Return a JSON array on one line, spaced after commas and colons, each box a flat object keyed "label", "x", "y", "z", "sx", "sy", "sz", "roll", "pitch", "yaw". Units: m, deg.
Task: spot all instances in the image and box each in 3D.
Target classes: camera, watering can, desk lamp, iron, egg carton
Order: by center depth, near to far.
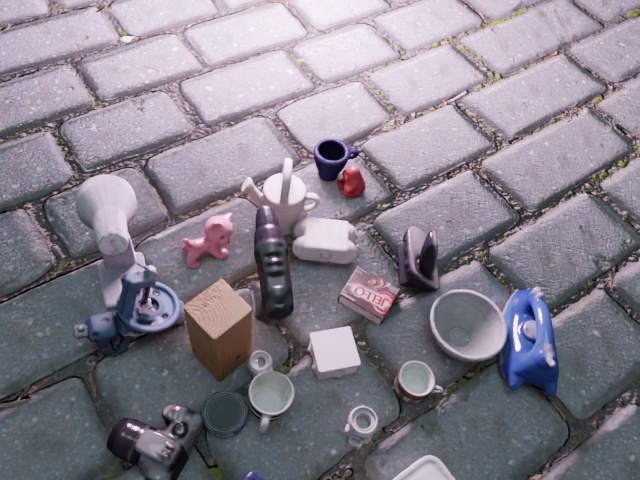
[{"label": "camera", "x": -0.298, "y": 0.355, "z": 1.025, "sx": 0.136, "sy": 0.101, "sz": 0.143, "roll": 22, "pitch": 56, "yaw": 8}, {"label": "desk lamp", "x": -0.422, "y": 0.001, "z": 1.184, "sx": 0.118, "sy": 0.213, "sz": 0.203, "roll": -14, "pitch": 58, "yaw": -16}, {"label": "iron", "x": 0.453, "y": 0.188, "z": 1.216, "sx": 0.118, "sy": 0.141, "sz": 0.258, "roll": 8, "pitch": 55, "yaw": -2}, {"label": "watering can", "x": -0.089, "y": -0.105, "z": 1.314, "sx": 0.173, "sy": 0.194, "sz": 0.100, "roll": -11, "pitch": 58, "yaw": -15}, {"label": "egg carton", "x": 0.012, "y": 0.005, "z": 1.328, "sx": 0.150, "sy": 0.069, "sz": 0.107, "roll": 5, "pitch": 55, "yaw": -4}]

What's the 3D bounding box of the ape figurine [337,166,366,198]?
[{"label": "ape figurine", "x": 0.079, "y": -0.152, "z": 1.432, "sx": 0.076, "sy": 0.092, "sz": 0.078, "roll": 20, "pitch": 55, "yaw": 7}]

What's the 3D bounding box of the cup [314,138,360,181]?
[{"label": "cup", "x": 0.038, "y": -0.198, "z": 1.456, "sx": 0.118, "sy": 0.095, "sz": 0.091, "roll": -7, "pitch": 57, "yaw": -12}]

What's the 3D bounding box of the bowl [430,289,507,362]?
[{"label": "bowl", "x": 0.311, "y": 0.195, "z": 1.233, "sx": 0.167, "sy": 0.075, "sz": 0.167, "roll": 4, "pitch": 55, "yaw": -5}]

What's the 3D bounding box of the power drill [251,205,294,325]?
[{"label": "power drill", "x": -0.102, "y": 0.073, "z": 1.180, "sx": 0.076, "sy": 0.208, "sz": 0.229, "roll": -7, "pitch": 57, "yaw": -12}]

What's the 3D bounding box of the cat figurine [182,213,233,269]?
[{"label": "cat figurine", "x": -0.245, "y": -0.008, "z": 1.272, "sx": 0.128, "sy": 0.118, "sz": 0.067, "roll": -22, "pitch": 61, "yaw": -21}]

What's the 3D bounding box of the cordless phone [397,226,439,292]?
[{"label": "cordless phone", "x": 0.236, "y": 0.017, "z": 1.279, "sx": 0.094, "sy": 0.185, "sz": 0.147, "roll": 1, "pitch": 55, "yaw": -7}]

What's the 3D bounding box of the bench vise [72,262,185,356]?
[{"label": "bench vise", "x": -0.360, "y": 0.139, "z": 1.093, "sx": 0.208, "sy": 0.220, "sz": 0.121, "roll": -36, "pitch": 67, "yaw": -27}]

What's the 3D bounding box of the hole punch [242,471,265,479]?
[{"label": "hole punch", "x": -0.109, "y": 0.466, "z": 0.980, "sx": 0.101, "sy": 0.091, "sz": 0.109, "roll": 26, "pitch": 56, "yaw": 11}]
